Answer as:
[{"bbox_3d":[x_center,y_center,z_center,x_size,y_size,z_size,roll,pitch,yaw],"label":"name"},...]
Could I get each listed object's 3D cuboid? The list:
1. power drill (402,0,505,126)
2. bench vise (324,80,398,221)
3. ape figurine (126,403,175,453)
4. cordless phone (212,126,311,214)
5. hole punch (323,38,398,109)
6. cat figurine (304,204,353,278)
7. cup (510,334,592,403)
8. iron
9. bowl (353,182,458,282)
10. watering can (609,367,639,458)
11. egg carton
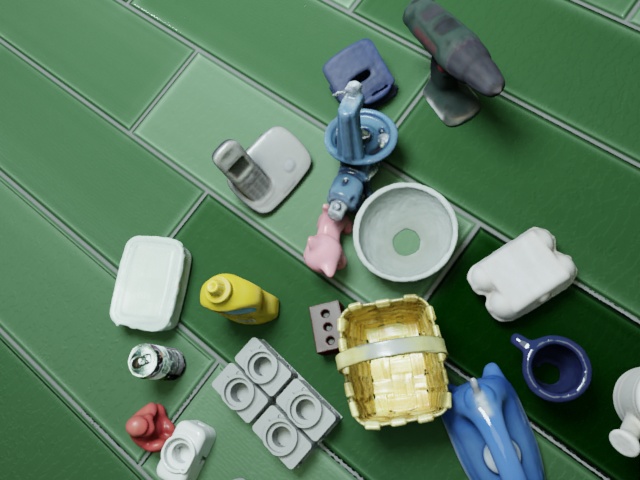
[{"bbox_3d":[0.217,-0.276,0.928,0.075,0.209,0.229,-33,70,1],"label":"power drill"},{"bbox_3d":[0.063,-0.140,0.915,0.121,0.220,0.207,-3,74,12],"label":"bench vise"},{"bbox_3d":[-0.281,0.304,0.927,0.076,0.092,0.078,2,75,13],"label":"ape figurine"},{"bbox_3d":[-0.101,-0.138,0.967,0.094,0.185,0.148,37,85,19],"label":"cordless phone"},{"bbox_3d":[0.073,-0.288,1.024,0.108,0.091,0.101,-33,70,1],"label":"hole punch"},{"bbox_3d":[0.009,0.003,0.939,0.067,0.118,0.128,3,75,13],"label":"cat figurine"},{"bbox_3d":[0.325,0.182,0.833,0.117,0.095,0.092,37,84,19],"label":"cup"},{"bbox_3d":[0.254,0.304,0.788,0.118,0.142,0.258,-23,71,5],"label":"iron"},{"bbox_3d":[0.141,-0.006,0.937,0.167,0.075,0.167,-3,74,11],"label":"bowl"},{"bbox_3d":[0.455,0.216,0.743,0.100,0.194,0.173,29,82,18],"label":"watering can"},{"bbox_3d":[0.312,0.055,0.886,0.150,0.069,0.107,-34,70,1],"label":"egg carton"}]
